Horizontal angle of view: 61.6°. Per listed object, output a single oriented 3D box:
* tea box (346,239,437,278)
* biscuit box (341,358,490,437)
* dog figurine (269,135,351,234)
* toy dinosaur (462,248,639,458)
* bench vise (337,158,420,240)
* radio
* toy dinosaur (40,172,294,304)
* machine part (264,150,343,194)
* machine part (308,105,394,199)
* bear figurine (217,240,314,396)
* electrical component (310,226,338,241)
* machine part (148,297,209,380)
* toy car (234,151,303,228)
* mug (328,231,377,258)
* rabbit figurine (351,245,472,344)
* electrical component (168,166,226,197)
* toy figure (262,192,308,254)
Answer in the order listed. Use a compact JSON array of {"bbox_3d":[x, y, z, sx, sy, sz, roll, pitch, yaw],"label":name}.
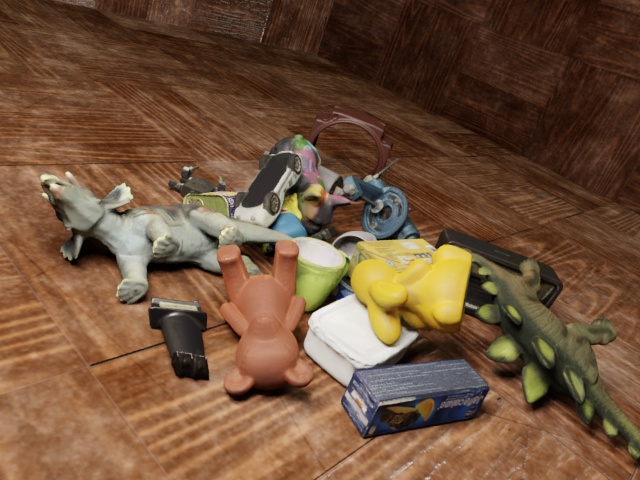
[{"bbox_3d":[0.142,0.051,0.925,0.169,0.068,0.098,-2,32,-37],"label":"tea box"},{"bbox_3d":[0.130,0.203,0.705,0.202,0.059,0.063,3,29,-32],"label":"biscuit box"},{"bbox_3d":[-0.024,-0.115,1.082,0.108,0.191,0.219,12,3,-34],"label":"dog figurine"},{"bbox_3d":[0.368,0.176,0.840,0.198,0.105,0.472,-22,59,-42],"label":"toy dinosaur"},{"bbox_3d":[0.124,-0.090,1.184,0.240,0.129,0.224,22,42,-45],"label":"bench vise"},{"bbox_3d":[0.316,0.079,1.012,0.230,0.131,0.073,21,25,-1],"label":"radio"},{"bbox_3d":[-0.217,-0.010,0.814,0.404,0.131,0.192,3,30,-44],"label":"toy dinosaur"},{"bbox_3d":[-0.035,-0.153,1.274,0.243,0.079,0.079,30,26,18],"label":"machine part"},{"bbox_3d":[0.064,-0.213,1.324,0.201,0.200,0.087,22,27,1],"label":"machine part"},{"bbox_3d":[-0.074,0.097,0.691,0.120,0.131,0.196,-5,24,-4],"label":"bear figurine"},{"bbox_3d":[-0.002,-0.003,1.021,0.021,0.063,0.094,65,22,0],"label":"electrical component"},{"bbox_3d":[-0.173,0.117,0.675,0.084,0.039,0.139,15,22,-33],"label":"machine part"},{"bbox_3d":[-0.089,-0.094,0.953,0.074,0.056,0.202,2,42,22],"label":"toy car"},{"bbox_3d":[0.060,0.020,1.014,0.110,0.080,0.107,1,10,20],"label":"mug"},{"bbox_3d":[0.122,0.081,0.773,0.173,0.121,0.162,15,32,19],"label":"rabbit figurine"},{"bbox_3d":[-0.239,-0.110,1.069,0.102,0.045,0.078,25,24,8],"label":"electrical component"},{"bbox_3d":[-0.074,-0.021,0.979,0.082,0.089,0.180,4,38,-31],"label":"toy figure"}]
